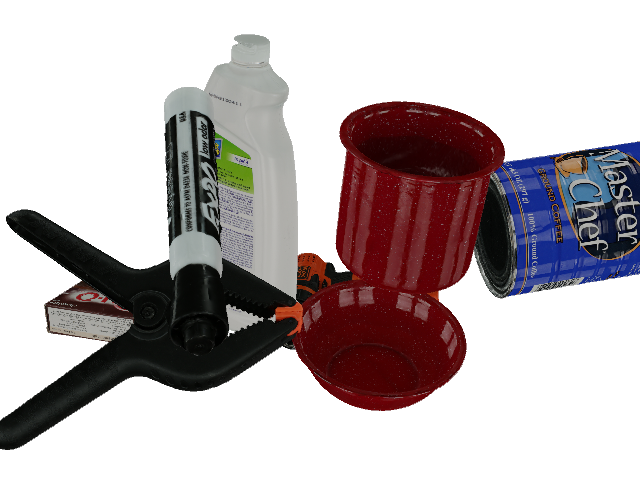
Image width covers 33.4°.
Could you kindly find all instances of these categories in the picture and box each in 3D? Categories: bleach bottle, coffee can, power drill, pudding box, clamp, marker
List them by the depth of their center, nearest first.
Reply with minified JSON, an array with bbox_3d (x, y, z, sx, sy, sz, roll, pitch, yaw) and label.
[{"bbox_3d":[-0.043,-0.010,0.365,0.020,0.020,0.121,0,44,-9],"label":"marker"},{"bbox_3d":[-0.119,0.045,0.711,0.210,0.164,0.036,-8,-22,-5],"label":"clamp"},{"bbox_3d":[0.194,-0.017,0.809,0.140,0.103,0.103,-9,1,-8],"label":"coffee can"},{"bbox_3d":[-0.059,-0.046,0.903,0.103,0.251,0.068,18,28,25],"label":"bleach bottle"},{"bbox_3d":[-0.228,0.076,1.163,0.114,0.039,0.090,4,18,19],"label":"pudding box"},{"bbox_3d":[0.043,0.068,1.236,0.188,0.057,0.184,0,28,6],"label":"power drill"}]

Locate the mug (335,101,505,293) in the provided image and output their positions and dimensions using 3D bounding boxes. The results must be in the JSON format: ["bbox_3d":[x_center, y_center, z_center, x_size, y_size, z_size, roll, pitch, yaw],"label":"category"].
[{"bbox_3d":[0.059,-0.029,0.624,0.093,0.081,0.117,22,36,22],"label":"mug"}]

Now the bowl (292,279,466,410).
[{"bbox_3d":[0.052,0.106,0.994,0.162,0.055,0.162,3,37,-3],"label":"bowl"}]
